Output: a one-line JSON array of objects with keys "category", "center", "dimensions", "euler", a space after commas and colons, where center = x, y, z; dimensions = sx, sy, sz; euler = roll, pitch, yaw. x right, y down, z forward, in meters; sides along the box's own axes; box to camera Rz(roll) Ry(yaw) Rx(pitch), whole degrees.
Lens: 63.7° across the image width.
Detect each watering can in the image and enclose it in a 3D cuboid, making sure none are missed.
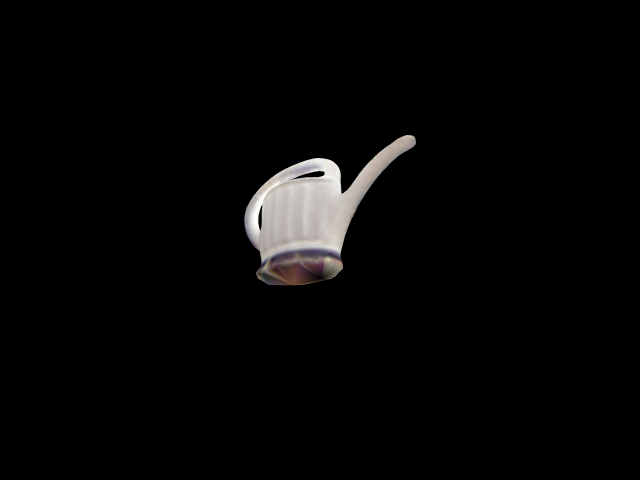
[{"category": "watering can", "center": [0.003, -0.043, 0.850], "dimensions": [0.345, 0.228, 0.103], "euler": [-15, -28, 33]}]
